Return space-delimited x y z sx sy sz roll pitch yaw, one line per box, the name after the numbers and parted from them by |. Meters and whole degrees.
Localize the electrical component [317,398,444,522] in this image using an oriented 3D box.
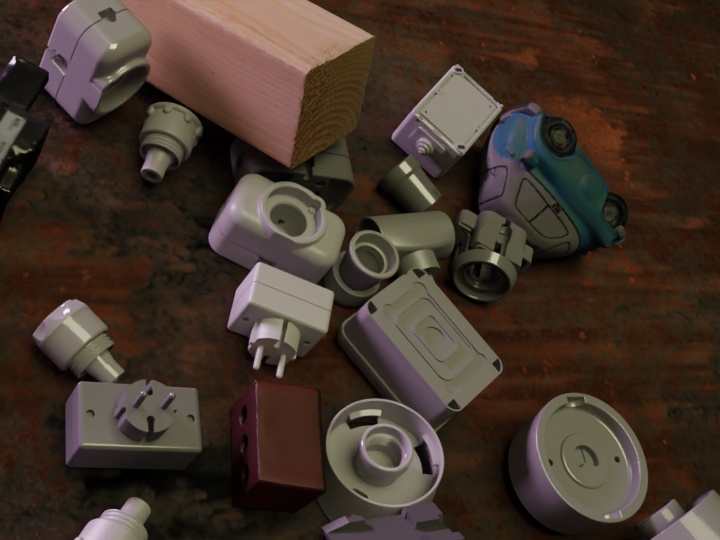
0.013 0.148 0.799 0.099 0.064 0.099 10 49 -11 | electrical component

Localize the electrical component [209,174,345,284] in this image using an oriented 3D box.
-0.064 -0.031 0.854 0.095 0.059 0.053 27 51 -14 | electrical component

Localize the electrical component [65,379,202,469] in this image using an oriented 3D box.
-0.145 0.097 0.712 0.083 0.075 0.047 7 58 -27 | electrical component

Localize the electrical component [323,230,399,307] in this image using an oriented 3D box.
0.000 0.000 0.875 0.045 0.055 0.045 15 54 -22 | electrical component

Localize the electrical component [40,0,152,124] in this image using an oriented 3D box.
-0.203 -0.160 0.830 0.059 0.095 0.054 47 49 3 | electrical component

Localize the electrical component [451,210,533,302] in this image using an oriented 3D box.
0.112 -0.010 0.949 0.078 0.058 0.057 30 47 -12 | electrical component

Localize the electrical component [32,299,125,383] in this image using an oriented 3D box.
-0.189 0.053 0.736 0.062 0.043 0.043 45 49 0 | electrical component

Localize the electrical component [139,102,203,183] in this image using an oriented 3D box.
-0.155 -0.099 0.854 0.048 0.048 0.062 26 58 -15 | electrical component

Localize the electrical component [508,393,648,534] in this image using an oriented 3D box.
0.171 0.161 0.871 0.108 0.060 0.108 15 54 -22 | electrical component

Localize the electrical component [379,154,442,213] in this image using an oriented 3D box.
0.046 -0.074 0.962 0.046 0.040 0.040 50 49 -1 | electrical component

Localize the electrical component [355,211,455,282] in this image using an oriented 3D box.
0.045 -0.011 0.917 0.077 0.043 0.079 -7 65 -34 | electrical component

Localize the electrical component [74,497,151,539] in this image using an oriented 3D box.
-0.155 0.172 0.680 0.048 0.048 0.062 37 42 -6 | electrical component

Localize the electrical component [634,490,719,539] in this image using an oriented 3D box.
0.253 0.218 0.856 0.108 0.108 0.060 -23 68 -39 | electrical component

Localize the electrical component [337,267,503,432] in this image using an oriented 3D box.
0.046 0.066 0.859 0.113 0.057 0.078 50 49 6 | electrical component

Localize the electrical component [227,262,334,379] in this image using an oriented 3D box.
-0.063 0.046 0.813 0.066 0.047 0.076 23 52 -17 | electrical component

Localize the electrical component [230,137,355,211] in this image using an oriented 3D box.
-0.058 -0.090 0.899 0.095 0.053 0.059 5 58 -28 | electrical component

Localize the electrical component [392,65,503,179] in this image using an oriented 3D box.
0.076 -0.133 1.008 0.062 0.061 0.096 42 57 -2 | electrical component
